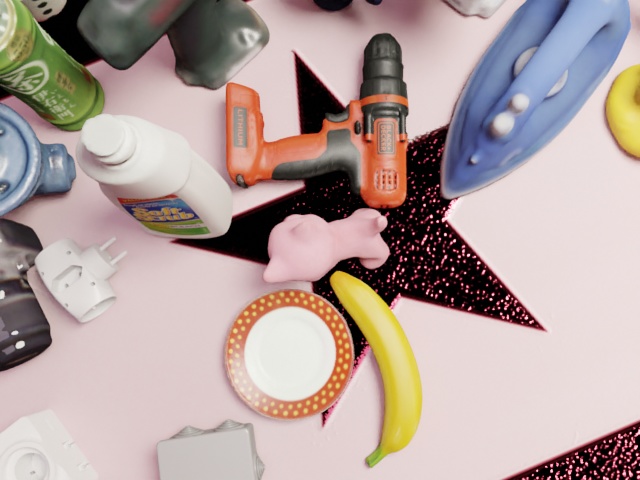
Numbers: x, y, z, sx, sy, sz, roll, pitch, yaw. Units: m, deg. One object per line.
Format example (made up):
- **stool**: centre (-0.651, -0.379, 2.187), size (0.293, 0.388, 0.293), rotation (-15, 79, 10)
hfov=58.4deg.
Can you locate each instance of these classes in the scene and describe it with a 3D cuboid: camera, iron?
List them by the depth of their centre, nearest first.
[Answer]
- **iron**: centre (0.207, -0.154, 0.549), size (0.118, 0.141, 0.258), rotation (36, 85, 6)
- **camera**: centre (-0.336, 0.064, 0.552), size (0.143, 0.101, 0.137), rotation (-30, 83, -3)

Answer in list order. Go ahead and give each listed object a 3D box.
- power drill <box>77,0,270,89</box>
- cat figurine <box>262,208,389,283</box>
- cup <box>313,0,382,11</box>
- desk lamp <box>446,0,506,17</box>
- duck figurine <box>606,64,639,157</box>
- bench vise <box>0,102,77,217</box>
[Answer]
- **power drill**: centre (-0.108, -0.234, 0.532), size (0.075, 0.208, 0.230), rotation (44, 86, 7)
- **cat figurine**: centre (0.005, 0.002, 0.545), size (0.128, 0.118, 0.067), rotation (-16, 82, -1)
- **cup**: centre (0.023, -0.273, 0.592), size (0.092, 0.095, 0.117), rotation (-42, 83, -4)
- **desk lamp**: centre (0.155, -0.305, 0.533), size (0.118, 0.213, 0.203), rotation (42, 85, 6)
- **duck figurine**: centre (0.341, -0.139, 0.572), size (0.077, 0.086, 0.104), rotation (-2, 82, 1)
- **bench vise**: centre (-0.356, -0.061, 0.509), size (0.207, 0.220, 0.121), rotation (-27, 82, -2)
